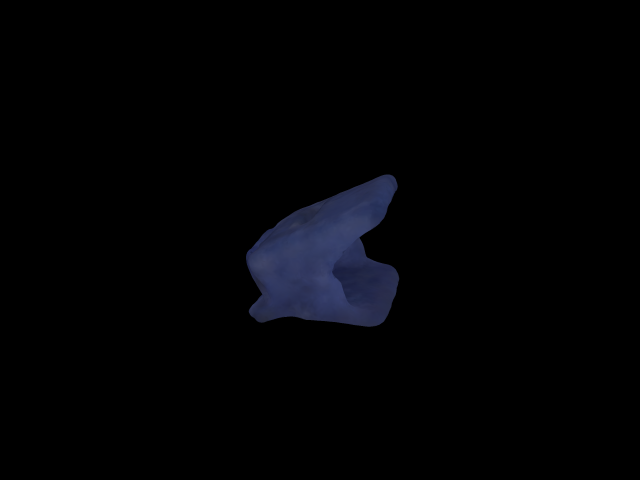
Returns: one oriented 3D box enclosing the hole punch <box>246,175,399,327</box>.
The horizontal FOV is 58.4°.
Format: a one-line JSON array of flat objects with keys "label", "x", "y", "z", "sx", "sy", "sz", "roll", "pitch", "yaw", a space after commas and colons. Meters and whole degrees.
[{"label": "hole punch", "x": 0.004, "y": 0.001, "z": 0.400, "sx": 0.101, "sy": 0.091, "sz": 0.109, "roll": 4, "pitch": 19, "yaw": 12}]
